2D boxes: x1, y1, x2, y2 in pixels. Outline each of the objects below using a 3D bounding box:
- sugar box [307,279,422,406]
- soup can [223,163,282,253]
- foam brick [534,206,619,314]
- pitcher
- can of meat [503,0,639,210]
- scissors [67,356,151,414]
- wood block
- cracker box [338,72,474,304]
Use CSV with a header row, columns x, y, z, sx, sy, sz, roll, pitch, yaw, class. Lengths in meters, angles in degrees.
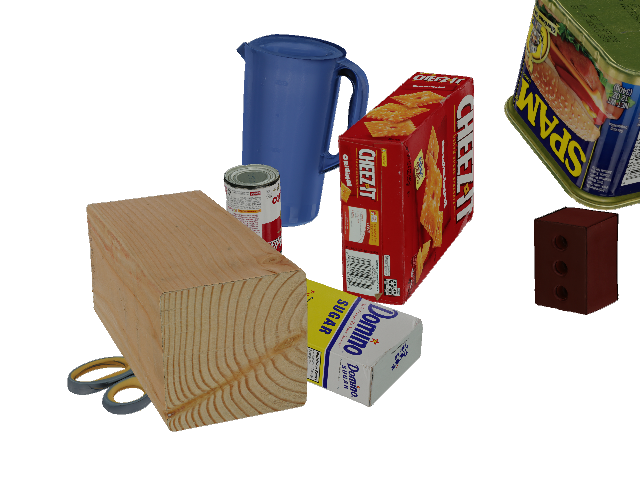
x,y,z,sx,sy,sz,roll,pitch,yaw,class
-0.011,0.074,0.907,0.176,0.048,0.093,16,30,27,sugar box
-0.080,-0.032,1.266,0.068,0.102,0.068,0,27,0,soup can
0.214,0.016,0.893,0.053,0.078,0.051,11,22,43,foam brick
-0.034,-0.144,1.418,0.144,0.243,0.149,-4,25,-22,pitcher
0.145,-0.081,0.557,0.057,0.084,0.102,-13,48,-17,can of meat
-0.153,0.129,1.080,0.201,0.016,0.096,-12,32,-29,scissors
-0.088,0.037,0.712,0.090,0.090,0.206,-8,19,-22,wood block
0.090,-0.057,1.044,0.072,0.164,0.213,9,27,23,cracker box
